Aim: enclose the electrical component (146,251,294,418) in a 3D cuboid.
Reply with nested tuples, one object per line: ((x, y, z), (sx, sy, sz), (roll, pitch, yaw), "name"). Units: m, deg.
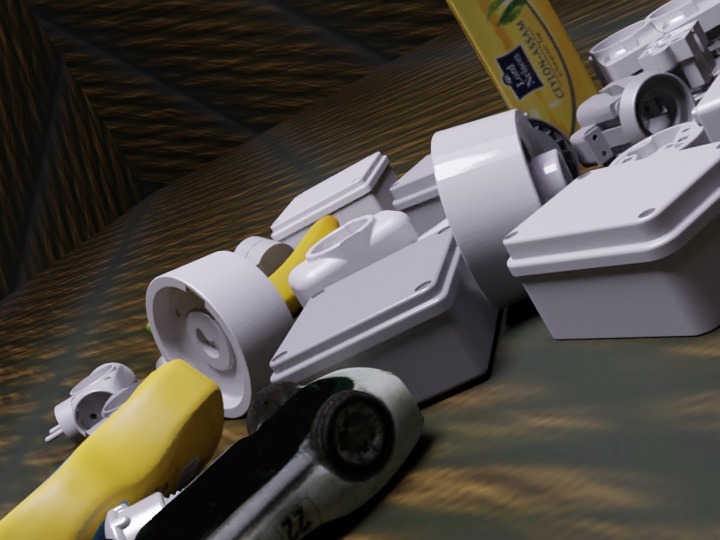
((-0.087, 0.039, 0.729), (0.060, 0.108, 0.108), (-33, 11, -35), "electrical component")

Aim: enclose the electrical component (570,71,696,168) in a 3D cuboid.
((0.189, -0.102, 0.726), (0.078, 0.058, 0.057), (-36, 10, -20), "electrical component")

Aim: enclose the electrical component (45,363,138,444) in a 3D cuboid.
((-0.223, 0.116, 0.882), (0.079, 0.044, 0.077), (-31, 12, 1), "electrical component")

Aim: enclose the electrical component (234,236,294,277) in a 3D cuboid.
((-0.103, 0.024, 0.945), (0.074, 0.052, 0.138), (15, 43, 42), "electrical component")

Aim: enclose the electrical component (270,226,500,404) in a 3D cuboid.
((0.017, 0.035, 0.600), (0.109, 0.056, 0.108), (-27, 13, 20), "electrical component")

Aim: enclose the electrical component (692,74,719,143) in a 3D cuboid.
((0.225, -0.085, 0.560), (0.061, 0.061, 0.096), (-21, 16, 41), "electrical component")

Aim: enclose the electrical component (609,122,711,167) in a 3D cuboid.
((0.167, -0.045, 0.574), (0.055, 0.047, 0.055), (-30, 12, 7), "electrical component")

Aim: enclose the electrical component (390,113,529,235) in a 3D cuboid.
((0.088, -0.067, 0.828), (0.113, 0.057, 0.078), (-19, 18, 45), "electrical component")

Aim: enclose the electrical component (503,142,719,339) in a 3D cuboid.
((0.133, -0.013, 0.509), (0.078, 0.057, 0.113), (-38, 14, -26), "electrical component")

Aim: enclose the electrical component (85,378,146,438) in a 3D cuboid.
((-0.164, 0.115, 0.747), (0.079, 0.044, 0.077), (-37, 13, -24), "electrical component")

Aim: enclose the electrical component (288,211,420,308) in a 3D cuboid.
((0.000, 0.000, 0.771), (0.095, 0.059, 0.054), (-34, 12, -11), "electrical component")

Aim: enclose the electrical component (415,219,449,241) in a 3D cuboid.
((0.064, -0.017, 0.736), (0.046, 0.040, 0.040), (-32, 11, 27), "electrical component")

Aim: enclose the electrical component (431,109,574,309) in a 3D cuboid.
((0.090, -0.039, 0.607), (0.060, 0.108, 0.108), (-21, 15, 19), "electrical component")

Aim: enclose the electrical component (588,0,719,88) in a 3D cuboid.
((0.264, -0.184, 0.852), (0.150, 0.061, 0.089), (-29, 12, 9), "electrical component")

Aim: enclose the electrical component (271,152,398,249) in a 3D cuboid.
((-0.018, -0.055, 1.036), (0.109, 0.056, 0.108), (-27, 13, 20), "electrical component")

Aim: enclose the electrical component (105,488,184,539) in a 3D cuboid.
((-0.090, 0.128, 0.526), (0.062, 0.048, 0.048), (-27, 11, -10), "electrical component")

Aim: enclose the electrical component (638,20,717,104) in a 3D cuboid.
((0.234, -0.142, 0.775), (0.048, 0.055, 0.066), (-22, 16, 38), "electrical component")
